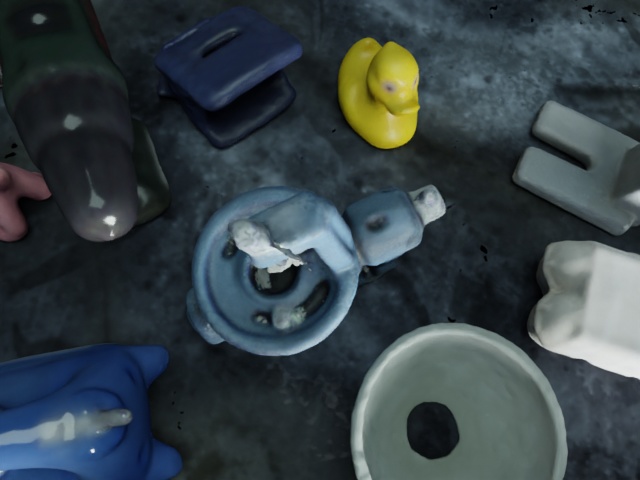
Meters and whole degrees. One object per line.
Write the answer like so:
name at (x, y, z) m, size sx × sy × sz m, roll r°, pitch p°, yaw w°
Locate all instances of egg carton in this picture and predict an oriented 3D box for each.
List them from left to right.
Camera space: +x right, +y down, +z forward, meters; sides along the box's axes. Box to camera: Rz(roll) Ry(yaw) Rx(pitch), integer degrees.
egg carton at (0.259, 0.064, 0.502) m, size 0.150 × 0.069 × 0.107 m, roll 18°, pitch 73°, yaw -3°

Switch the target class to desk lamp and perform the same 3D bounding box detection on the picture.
desk lamp at (0.306, -0.075, 0.472) m, size 0.203 × 0.213 × 0.118 m, roll 26°, pitch 73°, yaw -1°

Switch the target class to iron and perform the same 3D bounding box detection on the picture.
iron at (-0.228, 0.136, 0.371) m, size 0.258 × 0.141 × 0.118 m, roll -9°, pitch 76°, yaw -11°

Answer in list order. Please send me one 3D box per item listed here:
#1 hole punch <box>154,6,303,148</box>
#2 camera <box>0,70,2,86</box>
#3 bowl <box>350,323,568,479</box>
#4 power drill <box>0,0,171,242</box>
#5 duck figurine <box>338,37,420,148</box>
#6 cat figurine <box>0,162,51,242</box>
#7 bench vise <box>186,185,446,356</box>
hole punch at (-0.082, -0.152, 0.499) m, size 0.109 × 0.091 × 0.101 m, roll -39°, pitch 83°, yaw -16°
camera at (-0.282, -0.212, 0.481) m, size 0.143 × 0.100 × 0.137 m, roll -6°, pitch 76°, yaw -10°
bowl at (0.099, 0.153, 0.451) m, size 0.167 × 0.074 × 0.167 m, roll 2°, pitch 74°, yaw -8°
power drill at (-0.162, -0.081, 0.406) m, size 0.076 × 0.208 × 0.229 m, roll -21°, pitch 79°, yaw -13°
duck figurine at (0.060, -0.146, 0.521) m, size 0.077 × 0.086 × 0.104 m, roll -18°, pitch 78°, yaw -13°
cat figurine at (-0.286, -0.059, 0.429) m, size 0.128 × 0.117 × 0.067 m, roll 19°, pitch 73°, yaw -3°
bench vise at (-0.004, -0.007, 0.403) m, size 0.208 × 0.219 × 0.121 m, roll -42°, pitch 84°, yaw -16°
